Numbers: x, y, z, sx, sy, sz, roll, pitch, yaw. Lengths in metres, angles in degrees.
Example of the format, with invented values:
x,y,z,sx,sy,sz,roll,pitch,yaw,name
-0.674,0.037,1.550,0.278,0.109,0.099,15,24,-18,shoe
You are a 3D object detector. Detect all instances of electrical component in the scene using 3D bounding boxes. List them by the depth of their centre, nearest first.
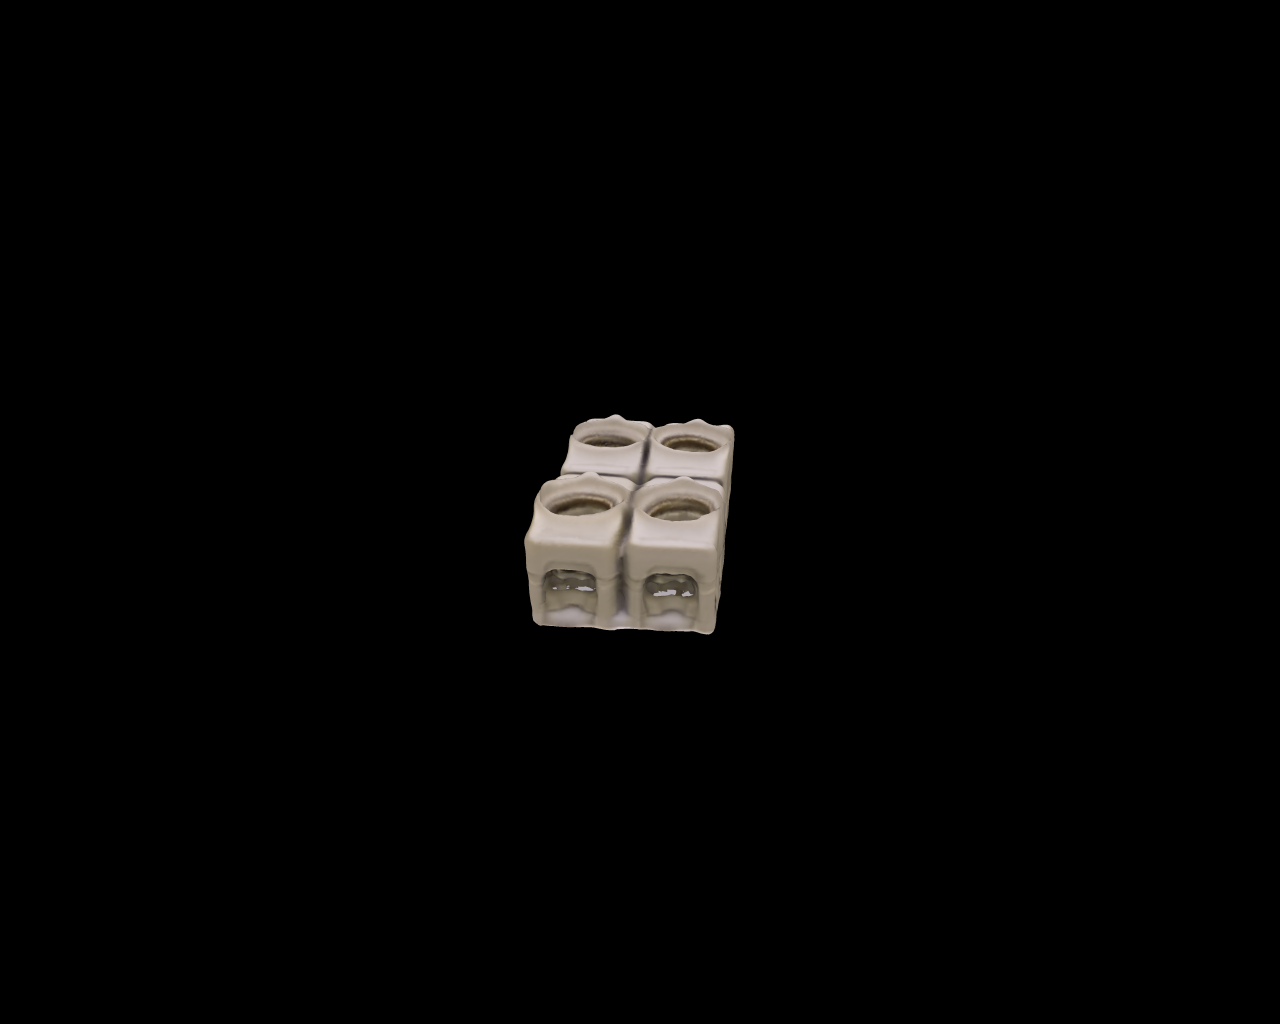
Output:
x,y,z,sx,sy,sz,roll,pitch,yaw,name
0.001,-0.003,0.650,0.105,0.060,0.186,3,26,7,electrical component
